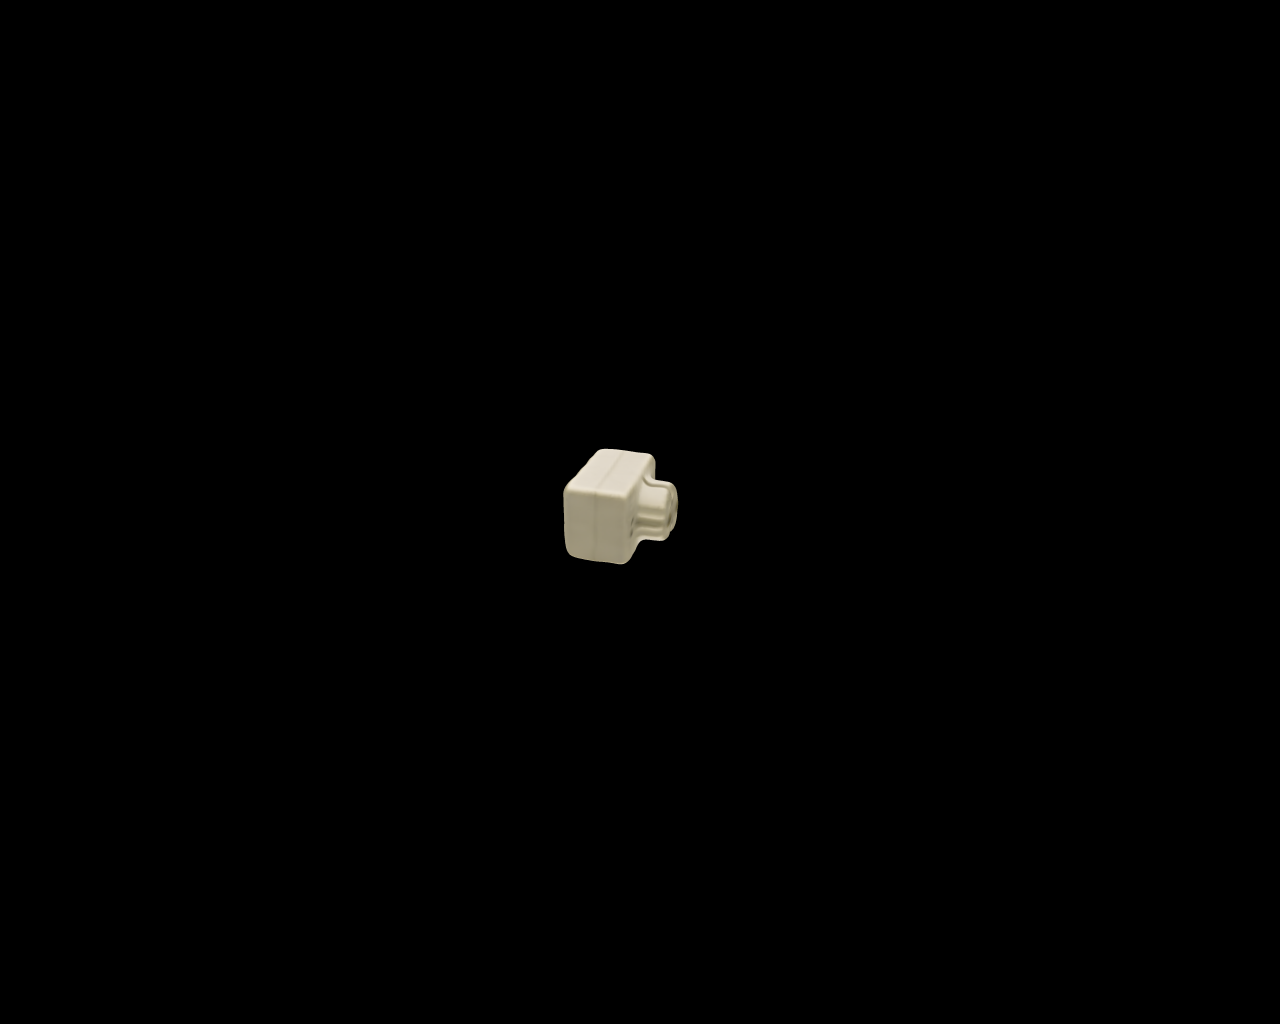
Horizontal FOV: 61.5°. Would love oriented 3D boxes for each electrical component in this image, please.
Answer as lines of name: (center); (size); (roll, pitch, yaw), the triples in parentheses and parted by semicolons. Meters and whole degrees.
electrical component: (0.001, -0.003, 0.650); (0.077, 0.047, 0.066); (7, 27, 14)
